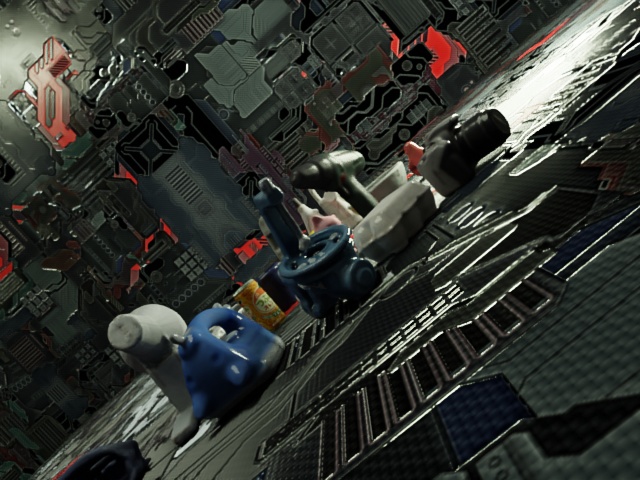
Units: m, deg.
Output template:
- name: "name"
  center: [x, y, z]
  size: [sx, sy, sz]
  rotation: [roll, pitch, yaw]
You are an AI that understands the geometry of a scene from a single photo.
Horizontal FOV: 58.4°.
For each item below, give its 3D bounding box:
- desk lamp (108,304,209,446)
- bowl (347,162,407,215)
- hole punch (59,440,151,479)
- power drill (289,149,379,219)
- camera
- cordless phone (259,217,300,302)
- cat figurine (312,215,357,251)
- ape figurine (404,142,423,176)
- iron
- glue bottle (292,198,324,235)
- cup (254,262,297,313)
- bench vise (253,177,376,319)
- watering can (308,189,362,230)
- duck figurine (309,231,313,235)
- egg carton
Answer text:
- name: "desk lamp"
  center: [-0.257, 0.203, 0.952]
  size: [0.118, 0.213, 0.203]
  rotation: [-42, 5, -9]
- name: "bowl"
  center: [0.149, -0.105, 1.355]
  size: [0.167, 0.075, 0.167]
  rotation: [-41, 5, 5]
- name: "hole punch"
  center: [-0.337, 0.362, 0.892]
  size: [0.108, 0.091, 0.101]
  rotation: [-41, 5, 6]
- name: "power drill"
  center: [0.057, -0.088, 1.119]
  size: [0.075, 0.208, 0.230]
  rotation: [-38, 6, 33]
- name: "camera"
  center: [0.245, -0.167, 0.982]
  size: [0.136, 0.101, 0.143]
  rotation: [-37, 7, 44]
- name: "cordless phone"
  center: [-0.042, 0.021, 1.058]
  size: [0.094, 0.185, 0.147]
  rotation: [-44, 6, -30]
- name: "cat figurine"
  center: [0.011, 0.004, 1.201]
  size: [0.128, 0.118, 0.067]
  rotation: [-43, 5, -19]
- name: "ape figurine"
  center: [0.242, -0.203, 1.398]
  size: [0.077, 0.092, 0.076]
  rotation: [-39, 5, 25]
- name: "iron"
  center: [-0.141, 0.157, 0.876]
  size: [0.118, 0.141, 0.258]
  rotation: [-40, 5, 12]
- name: "glue bottle"
  center: [-0.015, -0.048, 1.550]
  size: [0.078, 0.173, 0.037]
  rotation: [-42, 5, -3]
- name: "cup"
  center: [-0.101, 0.114, 1.237]
  size: [0.092, 0.095, 0.117]
  rotation: [-45, 6, -33]
- name: "bench vise"
  center: [-0.040, 0.019, 0.858]
  size: [0.207, 0.220, 0.122]
  rotation: [-37, 7, 44]
- name: "watering can"
  center: [0.045, -0.122, 1.618]
  size: [0.101, 0.194, 0.172]
  rotation: [-42, 5, -13]
- name: "duck figurine"
  center: [0.009, 0.014, 1.323]
  size: [0.077, 0.086, 0.104]
  rotation: [-41, 5, -2]
- name: "egg carton"
  center: [0.121, -0.031, 0.930]
  size: [0.150, 0.069, 0.107]
  rotation: [-45, 6, -37]
